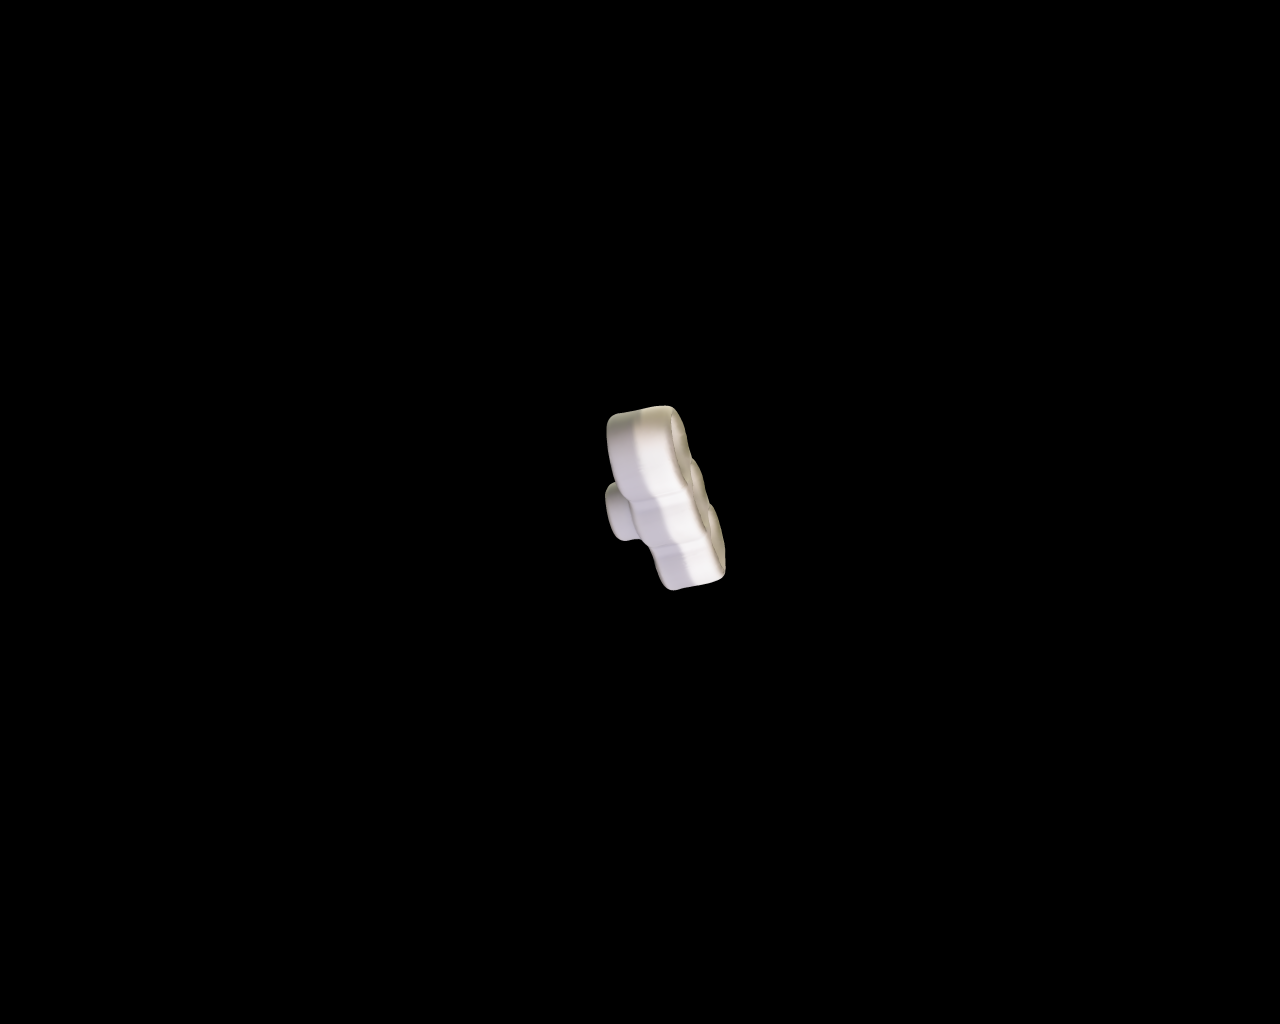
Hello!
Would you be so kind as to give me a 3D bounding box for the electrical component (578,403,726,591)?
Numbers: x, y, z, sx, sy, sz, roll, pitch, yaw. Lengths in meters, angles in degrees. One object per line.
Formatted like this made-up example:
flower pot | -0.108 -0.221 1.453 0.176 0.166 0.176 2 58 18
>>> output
electrical component | 0.001 -0.003 0.650 0.074 0.052 0.138 -11 -43 12
